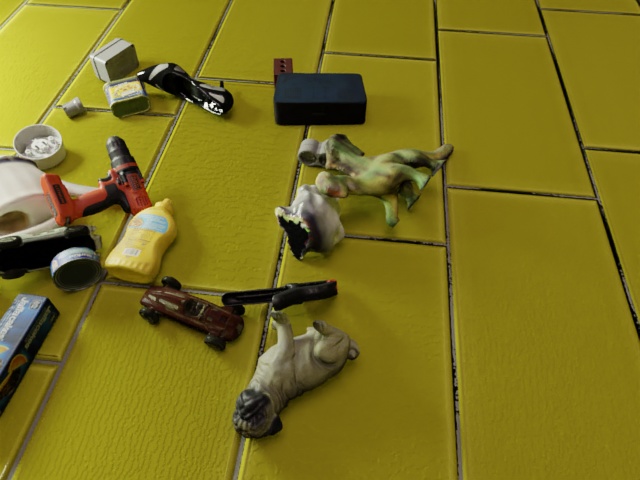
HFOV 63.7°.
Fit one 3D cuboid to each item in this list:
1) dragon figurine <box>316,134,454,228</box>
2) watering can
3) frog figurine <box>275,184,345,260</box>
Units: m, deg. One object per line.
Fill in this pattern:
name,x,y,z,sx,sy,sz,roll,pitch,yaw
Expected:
dragon figurine,0.126,-0.171,1.102,0.244,0.119,0.418,32,40,11
watering can,-0.586,-0.091,1.072,0.352,0.101,0.227,-27,57,-35
frog figurine,0.003,-0.052,1.029,0.162,0.121,0.137,-38,93,-36
